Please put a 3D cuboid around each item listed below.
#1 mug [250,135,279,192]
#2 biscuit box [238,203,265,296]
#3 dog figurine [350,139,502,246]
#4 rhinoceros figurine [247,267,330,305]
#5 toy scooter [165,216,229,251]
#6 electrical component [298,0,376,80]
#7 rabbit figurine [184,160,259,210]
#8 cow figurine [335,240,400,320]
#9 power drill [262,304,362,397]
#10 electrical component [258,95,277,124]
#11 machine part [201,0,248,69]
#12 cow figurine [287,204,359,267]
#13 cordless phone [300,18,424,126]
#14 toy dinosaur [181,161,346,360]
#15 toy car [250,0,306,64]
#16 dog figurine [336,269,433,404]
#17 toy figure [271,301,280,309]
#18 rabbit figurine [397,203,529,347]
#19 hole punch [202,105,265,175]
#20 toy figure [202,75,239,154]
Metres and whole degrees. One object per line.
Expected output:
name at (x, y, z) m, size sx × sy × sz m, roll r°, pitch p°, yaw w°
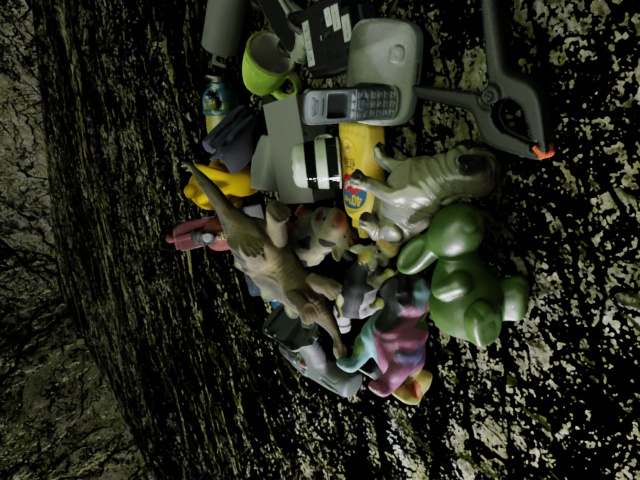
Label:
mug at (-0.098, -0.154, 1.065) m, size 0.110 × 0.081 × 0.107 m, roll 24°, pitch 110°, yaw 53°
biscuit box at (-0.145, 0.023, 1.202) m, size 0.063 × 0.059 × 0.202 m, roll -11°, pitch 94°, yaw 53°
dog figurine at (0.159, -0.054, 0.755) m, size 0.191 × 0.121 × 0.172 m, roll 9°, pitch 145°, yaw 33°
rhinoceros figurine at (-0.064, 0.088, 1.071) m, size 0.190 × 0.073 × 0.112 m, roll 30°, pitch 106°, yaw 12°
toy scooter at (-0.253, -0.013, 1.166) m, size 0.184 × 0.135 × 0.075 m, roll 6°, pitch 105°, yaw 50°
electrical component at (0.032, -0.319, 0.840) m, size 0.134 × 0.058 × 0.114 m, roll 6°, pitch 109°, yaw 52°
rabbit figurine at (-0.205, -0.129, 1.171) m, size 0.173 × 0.162 × 0.121 m, roll -2°, pitch 89°, yaw 36°
cow figurine at (0.073, 0.060, 0.898) m, size 0.068 × 0.098 × 0.167 m, roll 47°, pitch 137°, yaw 41°
power drill at (-0.035, 0.213, 1.054) m, size 0.232 × 0.086 × 0.207 m, roll 24°, pitch 149°, yaw 38°
electrical component at (-0.098, -0.258, 1.064) m, size 0.094 × 0.021 × 0.063 m, roll 45°, pitch 136°, yaw 32°
machine part at (-0.184, -0.454, 1.056) m, size 0.079 × 0.079 × 0.243 m, roll 51°, pitch 138°, yaw 28°
cow figurine at (-0.002, -0.003, 0.970) m, size 0.127 × 0.085 × 0.195 m, roll 32°, pitch 153°, yaw -6°
cordless phone at (0.050, -0.230, 0.743) m, size 0.089 × 0.184 × 0.146 m, roll 34°, pitch 129°, yaw 47°
toy dinosaur at (-0.099, 0.021, 0.927) m, size 0.471 × 0.105 × 0.198 m, roll 54°, pitch 158°, yaw 6°
toy car at (-0.066, -0.399, 0.942) m, size 0.202 × 0.056 × 0.073 m, roll 62°, pitch 149°, yaw 18°
dog figurine at (0.140, 0.137, 0.844) m, size 0.109 × 0.191 × 0.219 m, roll 32°, pitch 93°, yaw 46°
toy figure at (-0.081, 0.078, 1.145) m, size 0.064 × 0.058 × 0.154 m, roll 2°, pitch 106°, yaw 13°
rabbit figurine at (0.187, 0.028, 0.711) m, size 0.159 × 0.121 × 0.170 m, roll 17°, pitch 125°, yaw 57°
hole punch at (-0.178, -0.210, 1.072) m, size 0.092 × 0.142 × 0.115 m, roll 44°, pitch 171°, yaw 15°
toy figure at (-0.209, -0.263, 1.161) m, size 0.089 × 0.082 × 0.180 m, roll 23°, pitch 118°, yaw 49°
